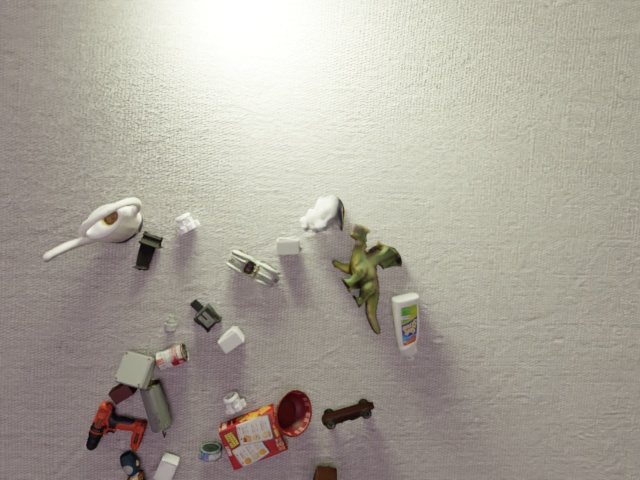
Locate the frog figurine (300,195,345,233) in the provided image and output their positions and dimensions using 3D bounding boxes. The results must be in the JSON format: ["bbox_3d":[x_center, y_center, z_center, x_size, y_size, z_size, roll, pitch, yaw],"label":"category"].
[{"bbox_3d":[0.006,-0.092,1.820,0.159,0.120,0.140,-2,64,5],"label":"frog figurine"}]

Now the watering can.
[{"bbox_3d":[-0.732,-0.031,1.720,0.347,0.223,0.105,-35,80,2],"label":"watering can"}]

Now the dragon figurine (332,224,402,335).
[{"bbox_3d":[0.198,0.122,1.868,0.244,0.123,0.405,-34,107,-8],"label":"dragon figurine"}]
